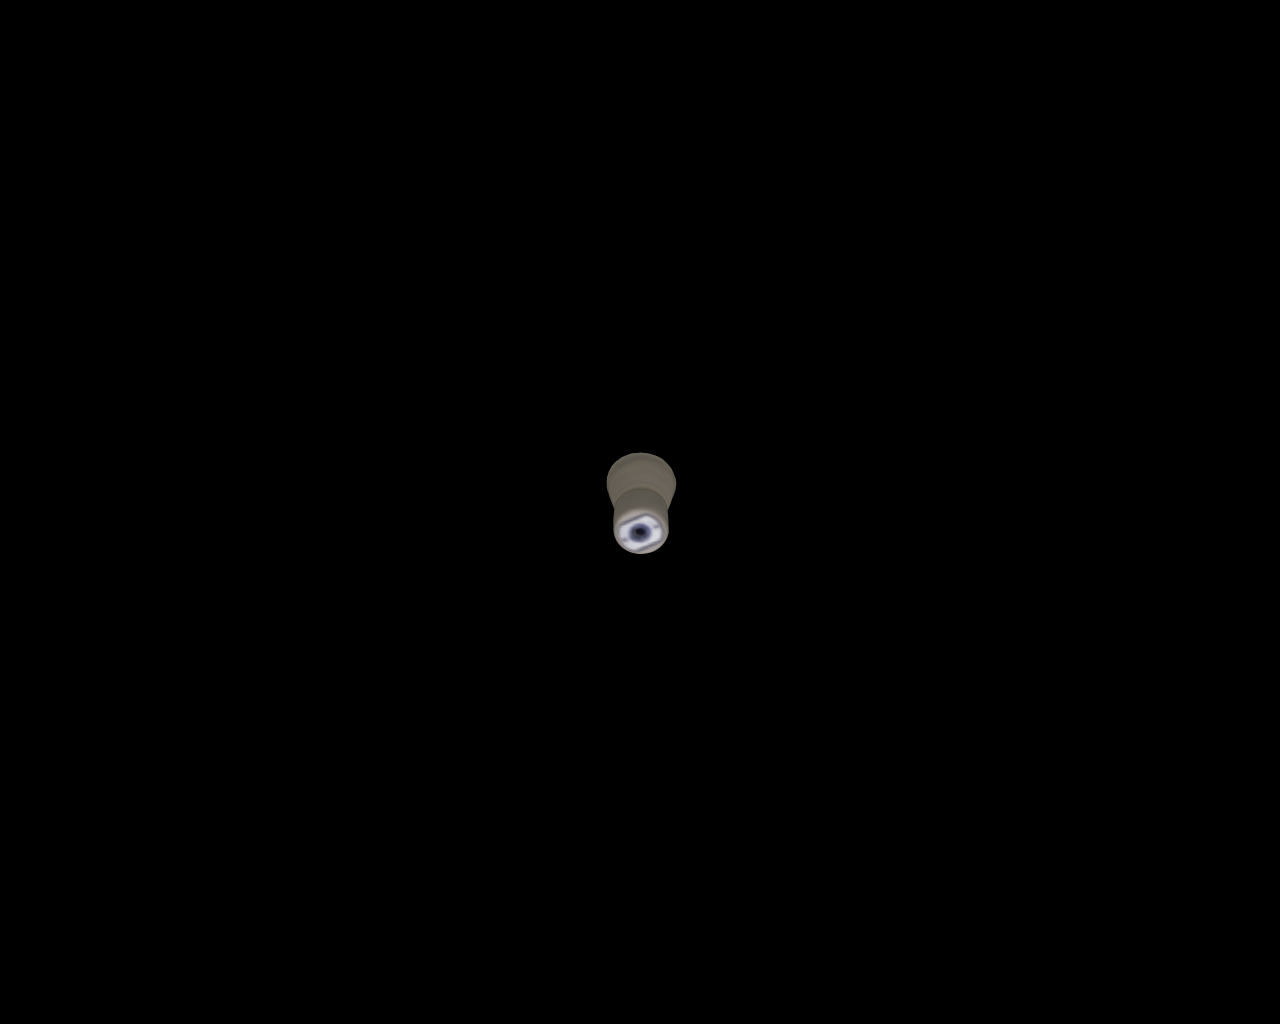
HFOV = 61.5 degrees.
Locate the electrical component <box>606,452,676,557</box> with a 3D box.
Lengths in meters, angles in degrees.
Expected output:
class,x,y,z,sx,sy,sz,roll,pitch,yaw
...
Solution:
class,x,y,z,sx,sy,sz,roll,pitch,yaw
electrical component,0.001,-0.003,0.650,0.044,0.044,0.065,0,30,0
